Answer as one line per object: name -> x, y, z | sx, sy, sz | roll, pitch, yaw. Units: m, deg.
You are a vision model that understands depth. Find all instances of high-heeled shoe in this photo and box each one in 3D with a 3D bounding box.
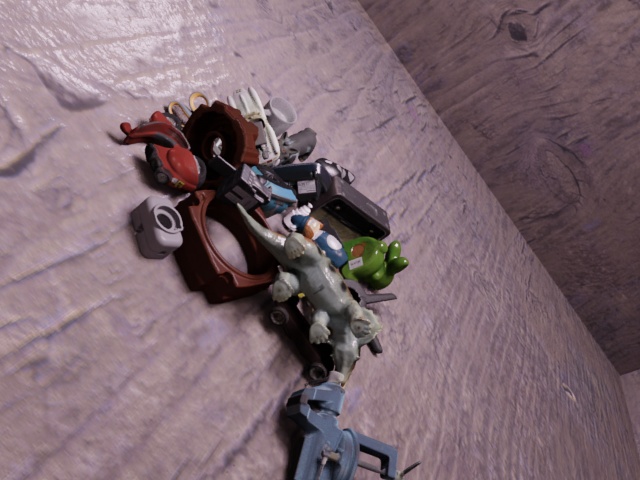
high-heeled shoe -> 0.025, -0.181, 1.441 | 0.145, 0.086, 0.249 | 45, 8, -19

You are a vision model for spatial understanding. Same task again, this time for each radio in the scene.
radio -> 0.068, -0.059, 1.368 | 0.229, 0.131, 0.073 | 31, 37, -37

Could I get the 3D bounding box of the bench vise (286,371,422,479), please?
bench vise -> 0.047, 0.356, 0.943 | 0.240, 0.129, 0.224 | 26, 47, -15

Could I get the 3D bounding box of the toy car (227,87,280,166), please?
toy car -> -0.153, -0.262, 1.227 | 0.056, 0.073, 0.202 | 73, -7, -75

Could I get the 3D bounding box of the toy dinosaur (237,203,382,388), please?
toy dinosaur -> -0.008, 0.085, 1.018 | 0.404, 0.131, 0.192 | 59, 5, -4

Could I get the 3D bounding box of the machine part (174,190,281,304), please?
machine part -> -0.172, 0.008, 1.006 | 0.201, 0.087, 0.201 | -8, 69, -56

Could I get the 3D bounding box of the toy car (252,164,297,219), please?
toy car -> -0.131, -0.099, 1.143 | 0.109, 0.103, 0.162 | 18, 20, -45

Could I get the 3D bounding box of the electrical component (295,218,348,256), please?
electrical component -> 0.004, 0.012, 1.284 | 0.134, 0.058, 0.115 | -23, 83, -59

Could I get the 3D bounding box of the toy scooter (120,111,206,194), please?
toy scooter -> -0.297, -0.168, 1.000 | 0.135, 0.075, 0.184 | -3, 61, -56

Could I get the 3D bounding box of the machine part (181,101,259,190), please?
machine part -> -0.200, -0.180, 1.053 | 0.056, 0.179, 0.179 | 0, 62, -60

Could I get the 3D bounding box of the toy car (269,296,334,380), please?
toy car -> -0.038, 0.187, 1.063 | 0.202, 0.053, 0.089 | 55, 26, -12

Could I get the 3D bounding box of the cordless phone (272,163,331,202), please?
cordless phone -> -0.037, -0.149, 1.301 | 0.184, 0.147, 0.088 | -43, 127, -69

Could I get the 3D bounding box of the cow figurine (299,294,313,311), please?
cow figurine -> -0.019, 0.093, 1.165 | 0.167, 0.068, 0.098 | 64, 9, 10

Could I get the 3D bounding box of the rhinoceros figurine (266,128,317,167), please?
rhinoceros figurine -> -0.081, -0.219, 1.319 | 0.190, 0.112, 0.073 | -30, 92, -40

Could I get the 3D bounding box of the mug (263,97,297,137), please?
mug -> -0.126, -0.288, 1.326 | 0.109, 0.107, 0.081 | -21, 77, -49

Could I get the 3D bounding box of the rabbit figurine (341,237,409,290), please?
rabbit figurine -> 0.142, 0.060, 1.373 | 0.170, 0.159, 0.121 | 46, 19, -48

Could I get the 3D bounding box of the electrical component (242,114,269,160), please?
electrical component -> -0.155, -0.221, 1.161 | 0.045, 0.078, 0.102 | 109, -28, -83

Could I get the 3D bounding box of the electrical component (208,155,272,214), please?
electrical component -> -0.152, -0.101, 0.978 | 0.119, 0.075, 0.048 | 42, 33, -32

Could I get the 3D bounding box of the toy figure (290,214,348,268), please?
toy figure -> -0.003, -0.003, 1.193 | 0.154, 0.058, 0.064 | 48, 7, -4
